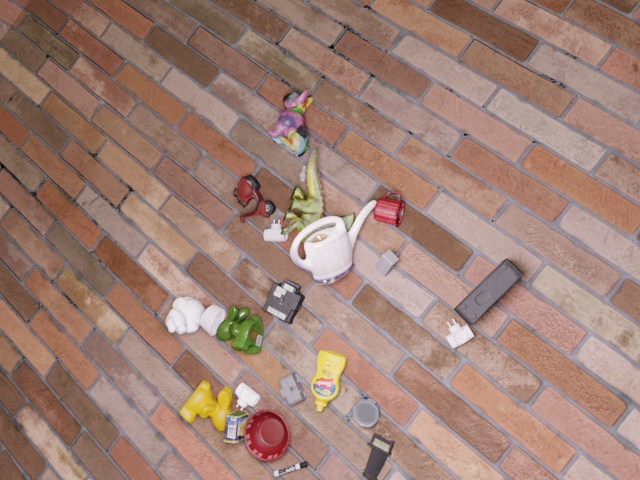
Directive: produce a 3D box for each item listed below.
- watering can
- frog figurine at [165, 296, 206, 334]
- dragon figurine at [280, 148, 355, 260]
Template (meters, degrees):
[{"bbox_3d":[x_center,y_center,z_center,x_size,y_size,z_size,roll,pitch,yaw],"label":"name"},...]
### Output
[{"bbox_3d":[0.064,0.014,1.710,0.350,0.220,0.105,-25,28,-20],"label":"watering can"},{"bbox_3d":[-0.481,0.265,1.823,0.122,0.158,0.139,-26,76,9],"label":"frog figurine"},{"bbox_3d":[0.005,-0.090,1.788,0.242,0.122,0.410,22,91,-4],"label":"dragon figurine"}]
